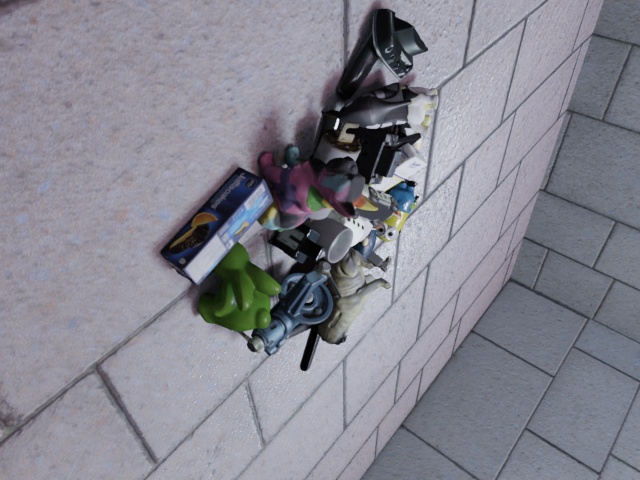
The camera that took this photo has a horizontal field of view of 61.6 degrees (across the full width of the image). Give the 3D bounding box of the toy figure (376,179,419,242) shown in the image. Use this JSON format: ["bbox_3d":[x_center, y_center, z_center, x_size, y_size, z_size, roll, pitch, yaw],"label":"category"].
[{"bbox_3d":[0.207,-0.079,1.447,0.089,0.082,0.180,7,107,-58],"label":"toy figure"}]

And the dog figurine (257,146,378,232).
[{"bbox_3d":[-0.011,-0.071,0.943,0.108,0.219,0.191,-16,128,-49],"label":"dog figurine"}]

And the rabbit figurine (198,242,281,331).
[{"bbox_3d":[-0.152,0.077,0.947,0.121,0.159,0.170,-31,126,-29],"label":"rabbit figurine"}]

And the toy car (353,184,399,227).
[{"bbox_3d":[0.116,-0.079,1.219,0.073,0.056,0.201,-39,156,21],"label":"toy car"}]

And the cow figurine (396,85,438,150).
[{"bbox_3d":[0.213,-0.281,1.266,0.068,0.098,0.167,-80,-179,-48],"label":"cow figurine"}]

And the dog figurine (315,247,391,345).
[{"bbox_3d":[0.037,0.120,1.202,0.190,0.172,0.121,-46,-175,-10],"label":"dog figurine"}]

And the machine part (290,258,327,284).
[{"bbox_3d":[-0.009,0.090,1.271,0.179,0.056,0.179,-39,144,-36],"label":"machine part"}]

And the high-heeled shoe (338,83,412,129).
[{"bbox_3d":[0.104,-0.265,1.097,0.249,0.145,0.086,-91,168,-77],"label":"high-heeled shoe"}]

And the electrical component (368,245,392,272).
[{"bbox_3d":[0.149,0.043,1.454,0.045,0.102,0.078,-52,174,-3],"label":"electrical component"}]

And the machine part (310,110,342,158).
[{"bbox_3d":[0.020,-0.193,1.075,0.084,0.039,0.138,-21,136,-39],"label":"machine part"}]

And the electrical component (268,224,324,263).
[{"bbox_3d":[-0.037,0.005,1.077,0.075,0.119,0.047,-62,152,-3],"label":"electrical component"}]

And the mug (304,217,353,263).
[{"bbox_3d":[-0.002,-0.003,1.139,0.109,0.107,0.080,-39,145,-28],"label":"mug"}]

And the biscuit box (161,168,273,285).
[{"bbox_3d":[-0.167,-0.026,0.891,0.202,0.063,0.059,-51,150,-19],"label":"biscuit box"}]

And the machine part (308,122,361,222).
[{"bbox_3d":[0.012,-0.123,1.035,0.079,0.079,0.243,-29,154,-45],"label":"machine part"}]

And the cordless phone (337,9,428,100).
[{"bbox_3d":[0.116,-0.345,1.068,0.184,0.089,0.146,-53,155,11],"label":"cordless phone"}]

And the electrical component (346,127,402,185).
[{"bbox_3d":[0.102,-0.180,1.117,0.058,0.134,0.114,-14,125,-55],"label":"electrical component"}]

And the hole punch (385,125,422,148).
[{"bbox_3d":[0.147,-0.229,1.216,0.142,0.092,0.116,-27,170,-45],"label":"hole punch"}]

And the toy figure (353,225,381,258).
[{"bbox_3d":[0.128,-0.027,1.387,0.058,0.064,0.154,15,101,-23],"label":"toy figure"}]

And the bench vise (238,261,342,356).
[{"bbox_3d":[-0.051,0.127,1.074,0.223,0.129,0.240,-21,156,-40],"label":"bench vise"}]
